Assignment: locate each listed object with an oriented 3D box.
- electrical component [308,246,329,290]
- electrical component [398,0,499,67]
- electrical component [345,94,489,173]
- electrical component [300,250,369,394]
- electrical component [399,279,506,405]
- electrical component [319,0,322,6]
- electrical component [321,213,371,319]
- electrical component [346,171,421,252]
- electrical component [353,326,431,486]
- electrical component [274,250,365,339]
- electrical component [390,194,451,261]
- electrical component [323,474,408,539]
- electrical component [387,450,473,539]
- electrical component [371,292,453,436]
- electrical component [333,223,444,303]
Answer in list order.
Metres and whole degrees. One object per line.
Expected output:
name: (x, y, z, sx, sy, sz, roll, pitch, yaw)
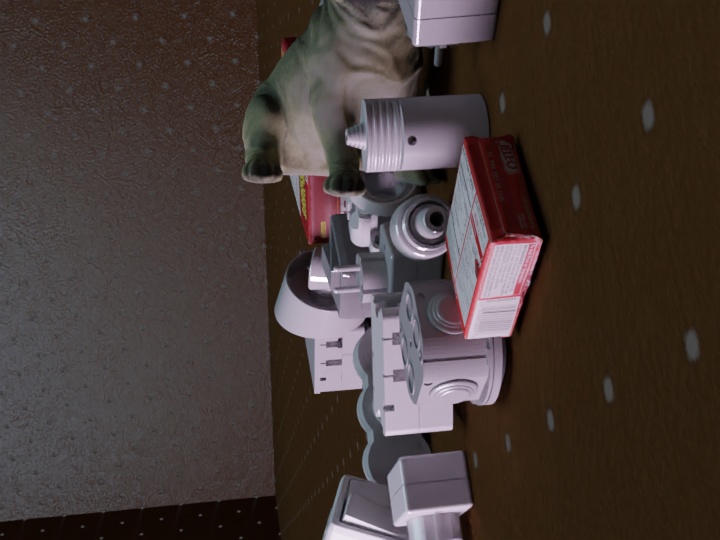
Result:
electrical component: (-0.016, 0.003, 1.072, 0.044, 0.065, 0.044, 9, -90, -86)
electrical component: (0.046, -0.156, 0.629, 0.075, 0.047, 0.083, 91, 170, -47)
electrical component: (0.032, -0.081, 0.640, 0.043, 0.081, 0.043, 176, 90, -82)
electrical component: (-0.029, 0.054, 1.210, 0.150, 0.062, 0.089, -104, 13, -52)
electrical component: (0.055, 0.042, 0.644, 0.080, 0.051, 0.080, 176, 90, -82)
electrical component: (-0.025, -0.256, 1.115, 0.040, 0.040, 0.046, 105, 165, -66)
electrical component: (0.000, 0.000, 0.978, 0.096, 0.061, 0.061, -102, 11, -45)
electrical component: (0.018, -0.056, 0.843, 0.057, 0.058, 0.078, 94, 170, -58)
electrical component: (0.027, 0.110, 0.867, 0.073, 0.052, 0.138, 121, 145, -76)
electrical component: (-0.038, 0.027, 1.134, 0.064, 0.099, 0.099, 103, 162, -45)
electrical component: (0.044, -0.029, 0.711, 0.062, 0.043, 0.043, 149, 117, -80)
electrical component: (0.022, 0.204, 0.830, 0.061, 0.096, 0.061, -71, -3, -61)
electrical component: (0.051, 0.173, 0.755, 0.065, 0.047, 0.076, 106, 158, -68)
electrical component: (0.040, 0.063, 0.743, 0.050, 0.056, 0.089, -121, 28, -73)
electrical component: (0.018, 0.005, 0.794, 0.047, 0.077, 0.065, -106, 14, -56)
